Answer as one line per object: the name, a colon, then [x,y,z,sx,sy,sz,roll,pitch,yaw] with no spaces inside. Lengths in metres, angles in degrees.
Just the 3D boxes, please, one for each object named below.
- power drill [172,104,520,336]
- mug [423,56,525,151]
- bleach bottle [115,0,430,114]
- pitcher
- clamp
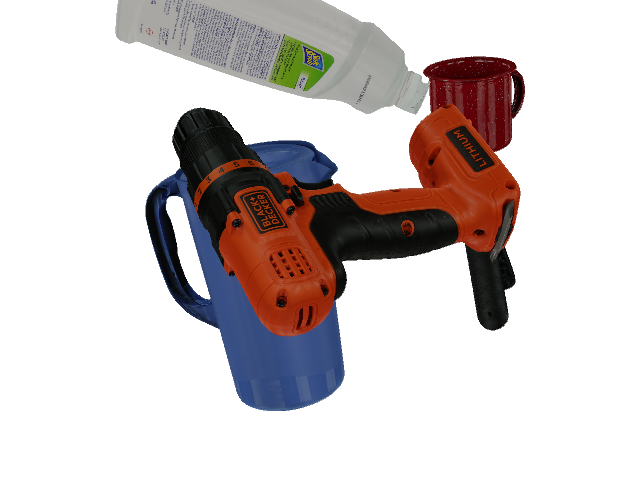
power drill: [0.014,-0.032,0.672,0.187,0.184,0.057,-15,-39,-20]
mug: [0.164,-0.141,1.097,0.117,0.081,0.093,-20,27,-31]
bleach bottle: [-0.035,-0.159,0.855,0.251,0.068,0.103,23,-31,-2]
pitcher: [-0.059,0.034,1.014,0.144,0.243,0.149,-21,20,-31]
clamp: [0.131,-0.012,0.889,0.039,0.171,0.120,-17,19,12]
